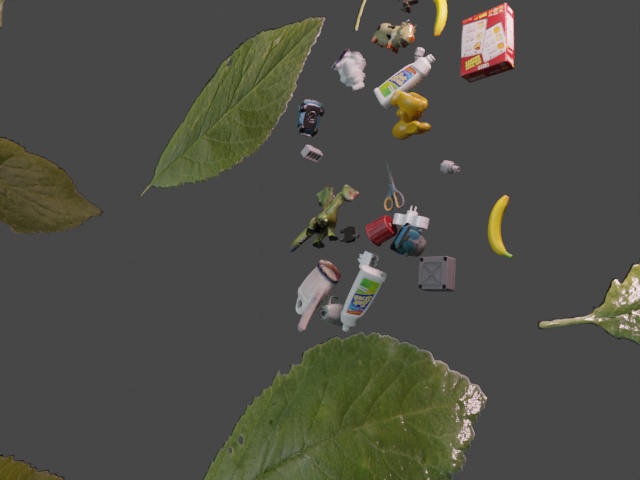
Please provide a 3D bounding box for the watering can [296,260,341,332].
[{"bbox_3d":[-0.015,0.198,1.925,0.223,0.103,0.352,-52,12,11],"label":"watering can"}]

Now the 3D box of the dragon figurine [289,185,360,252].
[{"bbox_3d":[0.006,-0.106,2.104,0.405,0.121,0.248,-24,43,45],"label":"dragon figurine"}]

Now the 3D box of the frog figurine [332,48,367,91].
[{"bbox_3d":[0.143,-0.706,2.161,0.136,0.124,0.160,-41,87,19],"label":"frog figurine"}]
